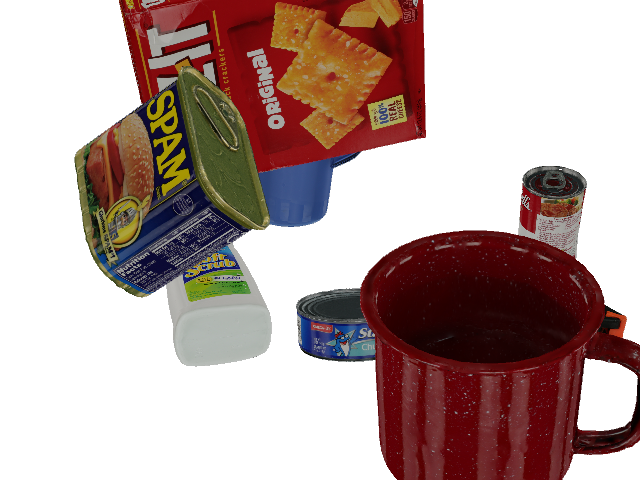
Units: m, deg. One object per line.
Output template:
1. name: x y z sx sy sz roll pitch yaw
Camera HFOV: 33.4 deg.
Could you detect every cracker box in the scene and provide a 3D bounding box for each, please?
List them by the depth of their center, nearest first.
1. cracker box: -0.030 -0.135 0.793 0.213 0.164 0.072 -13 44 -8

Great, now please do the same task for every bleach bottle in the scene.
1. bleach bottle: -0.129 0.043 1.160 0.102 0.068 0.251 -6 26 -16

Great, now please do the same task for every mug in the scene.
1. mug: 0.075 0.056 0.427 0.117 0.081 0.093 7 34 16

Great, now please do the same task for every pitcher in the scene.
1. pitcher: -0.024 -0.143 1.325 0.144 0.243 0.149 -9 28 -30

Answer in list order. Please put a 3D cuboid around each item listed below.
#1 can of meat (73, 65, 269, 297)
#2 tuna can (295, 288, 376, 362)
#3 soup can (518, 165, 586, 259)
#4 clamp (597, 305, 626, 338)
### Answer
1. can of meat: -0.084 -0.031 0.582 0.084 0.102 0.057 -32 -40 19
2. tuna can: 0.024 0.064 0.811 0.086 0.034 0.086 -2 12 0
3. soup can: 0.253 -0.022 1.174 0.068 0.102 0.068 -1 33 1
4. clamp: 0.188 0.054 0.960 0.171 0.039 0.120 15 27 16
